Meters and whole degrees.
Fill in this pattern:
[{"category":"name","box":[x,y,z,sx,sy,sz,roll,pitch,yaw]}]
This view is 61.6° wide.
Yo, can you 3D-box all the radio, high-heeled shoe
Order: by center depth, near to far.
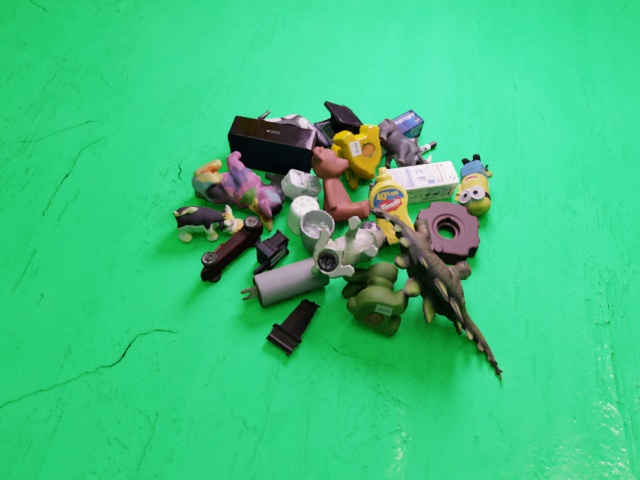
[{"category":"radio","box":[-0.125,-0.244,1.436,0.230,0.131,0.073,13,58,5]},{"category":"high-heeled shoe","box":[-0.111,-0.282,1.493,0.249,0.086,0.145,29,63,19]}]

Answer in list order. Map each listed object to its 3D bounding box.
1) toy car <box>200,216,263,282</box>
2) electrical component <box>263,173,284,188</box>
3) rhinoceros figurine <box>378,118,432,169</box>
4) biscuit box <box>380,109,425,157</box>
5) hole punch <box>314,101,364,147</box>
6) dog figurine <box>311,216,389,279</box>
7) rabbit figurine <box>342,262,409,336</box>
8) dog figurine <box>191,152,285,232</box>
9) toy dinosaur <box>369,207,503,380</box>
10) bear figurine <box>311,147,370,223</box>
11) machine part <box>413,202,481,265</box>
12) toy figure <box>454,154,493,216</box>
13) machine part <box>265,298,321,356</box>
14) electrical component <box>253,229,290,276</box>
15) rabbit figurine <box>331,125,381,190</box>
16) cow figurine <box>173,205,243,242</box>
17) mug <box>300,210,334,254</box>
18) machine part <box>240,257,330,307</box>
[{"category":"toy car","box":[-0.215,0.020,1.290,0.053,0.089,0.202,39,65,18]},{"category":"electrical component","box":[-0.112,-0.146,1.439,0.094,0.021,0.063,21,58,10]},{"category":"rhinoceros figurine","box":[0.222,-0.244,1.461,0.190,0.073,0.112,43,62,-14]},{"category":"biscuit box","box":[0.203,-0.297,1.533,0.203,0.059,0.063,-31,65,-21]},{"category":"hole punch","box":[0.056,-0.324,1.534,0.116,0.092,0.142,1,42,-41]},{"category":"dog figurine","box":[0.070,0.026,1.253,0.172,0.190,0.121,-21,83,13]},{"category":"rabbit figurine","box":[0.129,0.121,1.256,0.159,0.121,0.170,8,40,10]},{"category":"dog figurine","box":[-0.199,-0.108,1.363,0.191,0.108,0.219,-29,67,-21]},{"category":"toy dinosaur","box":[0.270,0.107,1.216,0.471,0.105,0.198,47,33,-5]},{"category":"bear figurine","box":[0.051,-0.146,1.360,0.132,0.120,0.195,-7,94,9]},{"category":"machine part","box":[0.324,-0.019,1.370,0.179,0.056,0.179,2,57,-4]},{"category":"toy figure","box":[0.419,-0.146,1.441,0.089,0.082,0.180,28,48,-20]},{"category":"machine part","box":[-0.057,0.190,1.224,0.084,0.039,0.139,31,63,21]},{"category":"electrical component","box":[-0.127,0.038,1.295,0.048,0.074,0.119,40,67,19]},{"category":"rabbit figurine","box":[0.093,-0.224,1.439,0.122,0.173,0.162,-33,110,-21]},{"category":"cow figurine","box":[-0.273,-0.050,1.325,0.167,0.098,0.068,-3,52,-6]},{"category":"mug","box":[-0.003,-0.004,1.309,0.081,0.107,0.110,-30,69,-19]},{"category":"machine part","box":[-0.067,0.096,1.260,0.243,0.079,0.079,-17,61,-15]}]
